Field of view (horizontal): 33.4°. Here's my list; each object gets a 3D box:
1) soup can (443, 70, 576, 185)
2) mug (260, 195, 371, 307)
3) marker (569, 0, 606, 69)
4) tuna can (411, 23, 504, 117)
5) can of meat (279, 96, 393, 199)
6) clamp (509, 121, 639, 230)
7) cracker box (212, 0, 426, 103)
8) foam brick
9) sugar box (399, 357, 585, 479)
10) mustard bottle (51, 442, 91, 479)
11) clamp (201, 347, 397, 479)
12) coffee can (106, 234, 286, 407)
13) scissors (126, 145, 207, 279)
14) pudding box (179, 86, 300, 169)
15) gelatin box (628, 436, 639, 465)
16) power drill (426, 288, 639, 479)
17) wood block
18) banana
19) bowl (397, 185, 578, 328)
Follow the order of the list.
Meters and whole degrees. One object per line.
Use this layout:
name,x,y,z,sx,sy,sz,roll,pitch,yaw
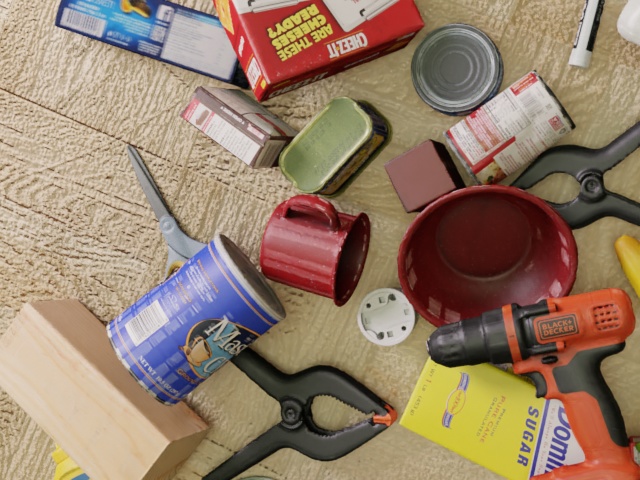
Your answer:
soup can,0.174,-0.101,0.983,0.102,0.068,0.068,-35,83,13
mug,-0.007,0.001,1.014,0.082,0.117,0.093,16,54,18
marker,0.254,-0.219,0.984,0.020,0.020,0.121,15,96,13
tuna can,0.130,-0.161,1.010,0.086,0.033,0.086,1,92,14
can of meat,0.015,-0.088,1.017,0.057,0.083,0.102,45,102,9
clamp,0.255,-0.062,0.978,0.171,0.039,0.120,1,92,14
cracker box,-0.023,-0.258,0.999,0.164,0.072,0.214,-23,86,-14
foam brick,0.099,-0.059,0.999,0.051,0.078,0.053,-27,85,15
sugar box,0.174,0.170,1.005,0.176,0.048,0.093,25,97,13
mustard bottle,-0.224,0.277,1.104,0.096,0.058,0.191,-32,84,14
clamp,-0.030,0.161,1.061,0.210,0.036,0.164,-6,91,18
coffee can,-0.118,0.077,1.023,0.140,0.102,0.103,-39,83,4
scissors,-0.134,-0.012,1.093,0.096,0.016,0.202,-13,84,9
pudding box,-0.071,-0.108,1.023,0.090,0.113,0.039,35,103,11
gelatin box,0.329,0.216,0.974,0.089,0.030,0.073,-5,92,15
power drill,0.200,0.146,0.946,0.184,0.057,0.187,-13,89,14
wood block,-0.225,0.159,1.071,0.206,0.090,0.090,41,102,16
banana,0.311,0.091,0.962,0.069,0.037,0.198,-4,84,-18
bowl,0.152,0.011,0.981,0.162,0.055,0.162,2,119,4
